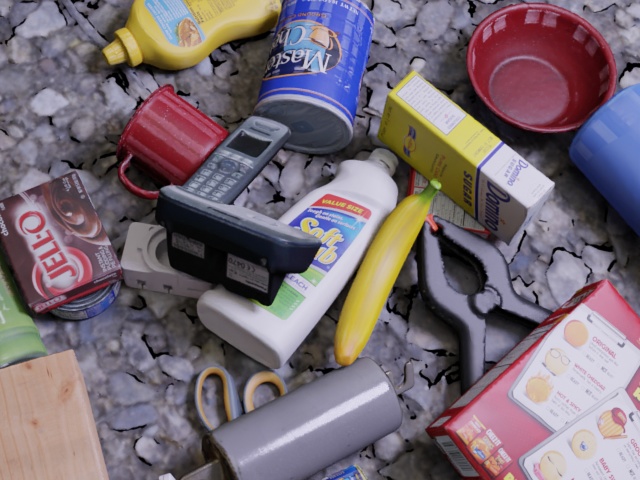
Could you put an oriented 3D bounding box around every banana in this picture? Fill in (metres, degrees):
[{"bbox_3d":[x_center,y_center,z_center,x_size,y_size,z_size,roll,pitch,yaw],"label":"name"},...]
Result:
[{"bbox_3d":[0.055,0.031,1.003,0.037,0.070,0.197,26,75,4],"label":"banana"}]

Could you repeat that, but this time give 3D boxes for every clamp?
[{"bbox_3d":[0.167,0.062,1.035,0.164,0.036,0.210,-24,80,-17],"label":"clamp"}]

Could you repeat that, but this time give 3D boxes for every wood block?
[{"bbox_3d":[-0.228,0.213,0.917,0.090,0.091,0.206,-15,69,-11],"label":"wood block"}]

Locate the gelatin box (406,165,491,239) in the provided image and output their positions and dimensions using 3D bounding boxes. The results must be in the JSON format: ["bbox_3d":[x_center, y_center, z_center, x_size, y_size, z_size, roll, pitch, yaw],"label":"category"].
[{"bbox_3d":[0.132,-0.041,1.090,0.089,0.030,0.073,9,67,0],"label":"gelatin box"}]

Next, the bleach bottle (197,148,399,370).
[{"bbox_3d":[-0.007,0.001,1.043,0.102,0.068,0.250,32,64,12],"label":"bleach bottle"}]

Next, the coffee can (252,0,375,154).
[{"bbox_3d":[-0.005,-0.174,1.097,0.103,0.103,0.140,12,66,1],"label":"coffee can"}]

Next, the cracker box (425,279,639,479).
[{"bbox_3d":[0.226,0.167,0.967,0.213,0.072,0.164,-39,89,-18],"label":"cracker box"}]

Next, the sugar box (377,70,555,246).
[{"bbox_3d":[0.137,-0.078,1.038,0.176,0.093,0.048,43,72,14],"label":"sugar box"}]

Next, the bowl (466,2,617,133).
[{"bbox_3d":[0.230,-0.173,1.141,0.162,0.055,0.162,2,66,-4],"label":"bowl"}]

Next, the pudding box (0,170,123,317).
[{"bbox_3d":[-0.246,0.003,0.996,0.090,0.039,0.113,-24,70,-14],"label":"pudding box"}]

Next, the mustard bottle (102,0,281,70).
[{"bbox_3d":[-0.143,-0.234,1.136,0.191,0.058,0.096,-29,77,-16],"label":"mustard bottle"}]

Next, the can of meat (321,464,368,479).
[{"bbox_3d":[0.016,0.258,0.935,0.083,0.057,0.102,-22,70,-15],"label":"can of meat"}]

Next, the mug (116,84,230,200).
[{"bbox_3d":[-0.149,-0.086,1.054,0.081,0.093,0.117,35,58,5],"label":"mug"}]

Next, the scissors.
[{"bbox_3d":[-0.055,0.203,0.975,0.096,0.016,0.202,-18,69,-13],"label":"scissors"}]

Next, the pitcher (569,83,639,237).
[{"bbox_3d":[0.374,-0.046,1.060,0.148,0.145,0.243,-22,64,-42],"label":"pitcher"}]

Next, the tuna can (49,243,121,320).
[{"bbox_3d":[-0.234,0.033,1.025,0.086,0.034,0.086,2,66,-4],"label":"tuna can"}]
